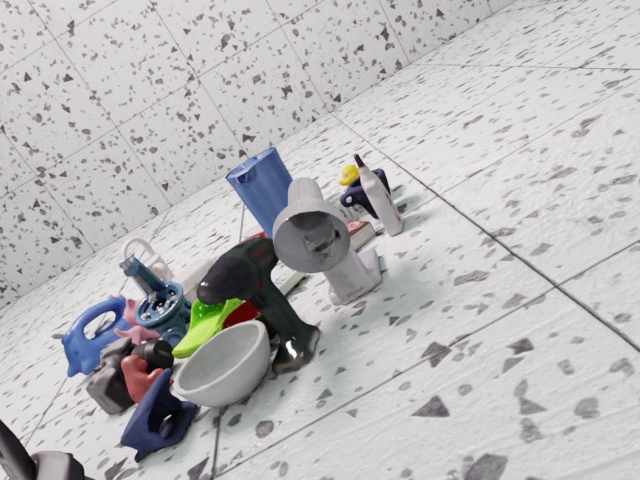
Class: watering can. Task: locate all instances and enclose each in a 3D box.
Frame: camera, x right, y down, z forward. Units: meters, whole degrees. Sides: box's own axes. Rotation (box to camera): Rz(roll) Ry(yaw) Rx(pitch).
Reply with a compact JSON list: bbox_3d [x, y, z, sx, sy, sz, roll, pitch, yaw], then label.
[{"bbox_3d":[-0.478,0.084,1.574,0.172,0.194,0.101,-23,20,24],"label":"watering can"}]

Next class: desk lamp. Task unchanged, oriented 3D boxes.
[{"bbox_3d":[0.009,0.003,0.963,0.118,0.214,0.203,-28,18,12],"label":"desk lamp"}]

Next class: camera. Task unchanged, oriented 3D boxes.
[{"bbox_3d":[-0.365,0.245,1.115,0.136,0.101,0.143,-23,20,23],"label":"camera"}]

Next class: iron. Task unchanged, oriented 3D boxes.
[{"bbox_3d":[-0.515,0.210,1.385,0.118,0.142,0.259,-16,23,39],"label":"iron"}]

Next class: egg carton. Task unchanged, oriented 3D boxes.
[{"bbox_3d":[-0.317,0.105,1.459,0.107,0.069,0.150,-10,28,49],"label":"egg carton"}]

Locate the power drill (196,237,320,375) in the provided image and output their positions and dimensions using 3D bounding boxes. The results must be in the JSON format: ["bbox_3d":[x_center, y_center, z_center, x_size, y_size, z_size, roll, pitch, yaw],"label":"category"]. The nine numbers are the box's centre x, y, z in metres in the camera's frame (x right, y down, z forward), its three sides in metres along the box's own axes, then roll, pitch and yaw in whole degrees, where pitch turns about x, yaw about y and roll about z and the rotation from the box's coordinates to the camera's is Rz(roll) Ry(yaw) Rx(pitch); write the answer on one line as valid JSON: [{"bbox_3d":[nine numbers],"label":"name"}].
[{"bbox_3d":[-0.087,0.097,0.879,0.075,0.209,0.229,-25,19,19],"label":"power drill"}]

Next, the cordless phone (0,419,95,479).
[{"bbox_3d":[-0.428,0.334,0.843,0.147,0.185,0.094,-17,23,37],"label":"cordless phone"}]

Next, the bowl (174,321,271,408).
[{"bbox_3d":[-0.138,0.205,0.894,0.167,0.075,0.167,-28,18,10],"label":"bowl"}]

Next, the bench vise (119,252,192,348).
[{"bbox_3d":[-0.370,0.120,1.259,0.122,0.220,0.206,-37,19,-16],"label":"bench vise"}]

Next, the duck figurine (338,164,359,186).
[{"bbox_3d":[0.092,-0.153,1.453,0.104,0.086,0.077,-35,18,-9],"label":"duck figurine"}]

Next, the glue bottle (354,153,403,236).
[{"bbox_3d":[0.110,-0.094,1.123,0.037,0.173,0.078,-27,19,13],"label":"glue bottle"}]

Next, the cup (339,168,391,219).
[{"bbox_3d":[0.107,-0.086,1.236,0.118,0.095,0.091,-35,18,-12],"label":"cup"}]

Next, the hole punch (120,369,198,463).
[{"bbox_3d":[-0.262,0.271,0.893,0.101,0.091,0.108,-26,19,17],"label":"hole punch"}]

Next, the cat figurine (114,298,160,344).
[{"bbox_3d":[-0.425,0.192,1.325,0.067,0.118,0.128,-20,21,31],"label":"cat figurine"}]

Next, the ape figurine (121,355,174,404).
[{"bbox_3d":[-0.328,0.251,1.054,0.077,0.092,0.076,-8,30,51],"label":"ape figurine"}]
